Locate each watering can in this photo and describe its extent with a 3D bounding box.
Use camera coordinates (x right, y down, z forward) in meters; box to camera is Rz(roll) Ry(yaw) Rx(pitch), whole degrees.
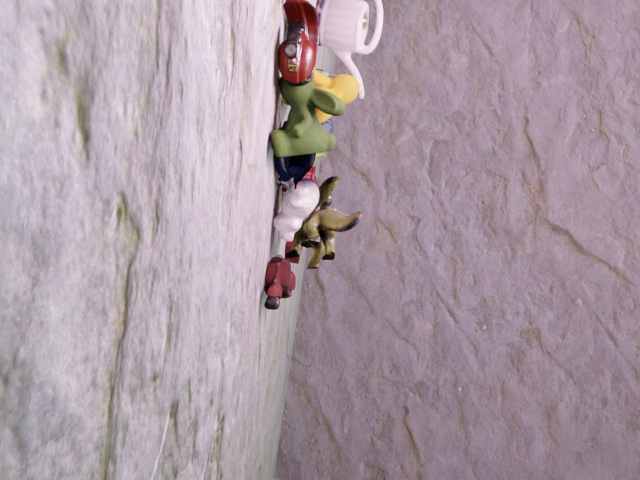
[{"bbox_3d":[0.081,-0.641,1.649,0.105,0.225,0.342,-33,137,-62],"label":"watering can"}]

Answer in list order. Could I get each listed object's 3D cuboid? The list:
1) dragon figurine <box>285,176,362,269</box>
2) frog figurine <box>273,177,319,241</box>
[{"bbox_3d":[0.004,-0.069,1.368,0.404,0.121,0.248,-35,-139,48],"label":"dragon figurine"},{"bbox_3d":[-0.059,-0.077,1.306,0.137,0.123,0.160,168,-81,-71],"label":"frog figurine"}]
